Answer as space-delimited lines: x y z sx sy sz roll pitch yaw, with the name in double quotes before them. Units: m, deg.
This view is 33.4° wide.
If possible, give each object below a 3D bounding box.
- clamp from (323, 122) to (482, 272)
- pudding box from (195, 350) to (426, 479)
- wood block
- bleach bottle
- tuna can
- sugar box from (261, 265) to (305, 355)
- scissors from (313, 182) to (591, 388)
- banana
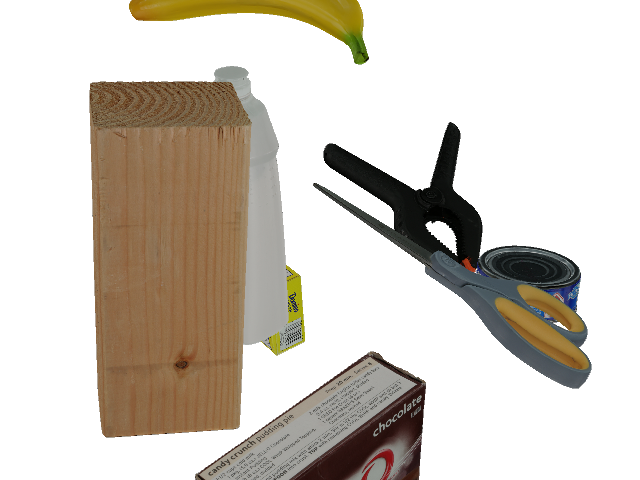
"clamp" 0.101 -0.039 1.128 0.164 0.210 0.036 -7 -35 -16
"pudding box" -0.002 0.115 0.482 0.039 0.090 0.113 29 45 33
"wood block" -0.097 0.011 0.672 0.090 0.206 0.090 -2 25 -13
"bleach bottle" -0.077 -0.034 0.940 0.067 0.251 0.103 -27 41 -35
"tuna can" 0.170 0.035 0.881 0.086 0.034 0.086 3 23 -1
"sugar box" -0.085 0.040 1.161 0.048 0.093 0.176 -23 41 -27
"scissors" 0.091 0.019 0.673 0.202 0.016 0.096 41 27 21
"banana" -0.048 -0.184 0.820 0.198 0.069 0.037 13 -40 16
